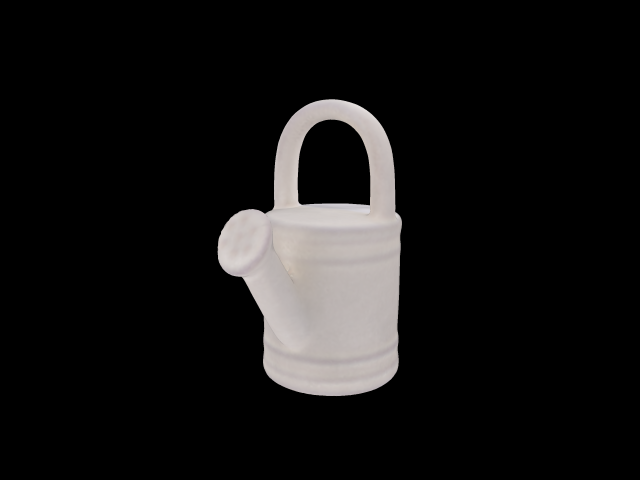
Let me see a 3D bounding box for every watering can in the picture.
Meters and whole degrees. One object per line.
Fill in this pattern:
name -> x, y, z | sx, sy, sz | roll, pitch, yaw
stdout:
watering can -> 0.006, 0.002, 0.399 | 0.100, 0.194, 0.173 | 3, 13, 14
